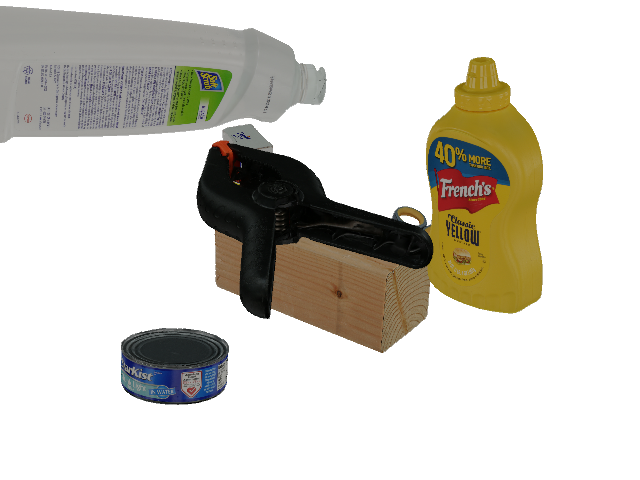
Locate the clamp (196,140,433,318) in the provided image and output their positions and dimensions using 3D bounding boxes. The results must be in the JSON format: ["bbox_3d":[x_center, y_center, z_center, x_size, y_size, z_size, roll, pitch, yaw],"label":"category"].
[{"bbox_3d":[-0.030,-0.011,0.637,0.120,0.039,0.172,-17,34,-37],"label":"clamp"}]

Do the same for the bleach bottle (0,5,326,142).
[{"bbox_3d":[-0.122,-0.119,0.806,0.250,0.068,0.103,2,-40,-15],"label":"bleach bottle"}]

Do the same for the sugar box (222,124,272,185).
[{"bbox_3d":[-0.087,-0.045,1.311,0.048,0.176,0.093,-12,26,-17],"label":"sugar box"}]

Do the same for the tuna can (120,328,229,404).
[{"bbox_3d":[-0.116,0.100,0.851,0.086,0.034,0.086,4,14,-1],"label":"tuna can"}]

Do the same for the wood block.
[{"bbox_3d":[0.000,0.025,1.079,0.206,0.091,0.090,20,33,30],"label":"wood block"}]

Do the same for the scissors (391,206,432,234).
[{"bbox_3d":[0.089,-0.003,1.235,0.096,0.016,0.201,38,31,32],"label":"scissors"}]

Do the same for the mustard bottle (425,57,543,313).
[{"bbox_3d":[0.124,-0.045,0.815,0.058,0.192,0.096,-23,31,-36],"label":"mustard bottle"}]
